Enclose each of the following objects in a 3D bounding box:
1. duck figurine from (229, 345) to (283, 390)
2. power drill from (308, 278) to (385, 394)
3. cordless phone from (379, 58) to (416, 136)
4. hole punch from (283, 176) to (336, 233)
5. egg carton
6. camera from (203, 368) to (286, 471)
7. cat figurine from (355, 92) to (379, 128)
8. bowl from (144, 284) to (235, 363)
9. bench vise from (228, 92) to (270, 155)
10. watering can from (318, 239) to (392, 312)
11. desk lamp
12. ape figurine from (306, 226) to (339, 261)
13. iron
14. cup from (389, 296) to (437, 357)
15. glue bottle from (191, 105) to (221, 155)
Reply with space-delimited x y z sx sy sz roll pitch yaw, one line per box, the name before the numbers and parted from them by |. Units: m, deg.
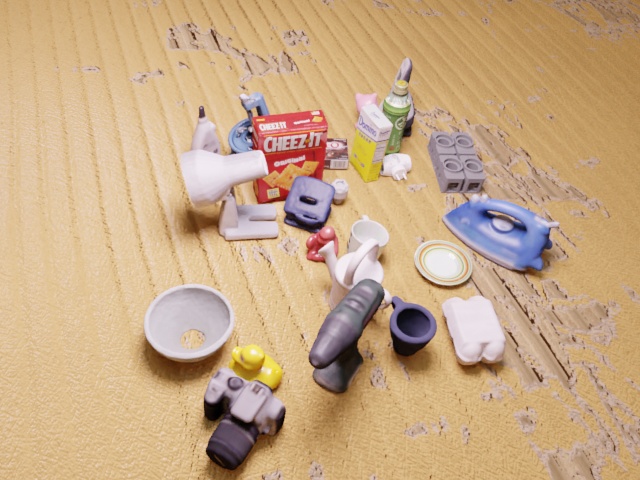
duck figurine | -0.118 0.228 1.054 0.104 0.086 0.077 18 49 9
power drill | 0.041 0.185 1.031 0.075 0.208 0.230 25 51 15
cordless phone | 0.220 -0.390 1.569 0.094 0.185 0.147 0 49 -7
hole punch | -0.024 -0.083 1.334 0.108 0.091 0.101 17 49 8
egg carton | 0.310 0.182 1.159 0.107 0.069 0.150 -3 50 -10
camera | -0.147 0.305 0.974 0.143 0.101 0.137 24 51 14
cat figurine | 0.137 -0.343 1.563 0.067 0.118 0.127 -11 51 -15
bowl | -0.247 0.171 1.096 0.167 0.075 0.167 4 49 -4
bench vise | -0.143 -0.288 1.412 0.121 0.220 0.208 31 53 20
watering can | 0.069 0.070 1.144 0.172 0.194 0.101 18 49 9
desk lamp | -0.192 -0.106 1.252 0.203 0.213 0.118 -3 49 -10
ape figurine | 0.012 0.005 1.262 0.076 0.092 0.077 -30 59 -29
iron | 0.413 -0.039 1.317 0.257 0.141 0.119 27 51 16
cup | 0.168 0.176 1.129 0.092 0.095 0.117 -19 54 -22
glue bottle | -0.282 -0.255 1.397 0.037 0.173 0.078 38 55 24
